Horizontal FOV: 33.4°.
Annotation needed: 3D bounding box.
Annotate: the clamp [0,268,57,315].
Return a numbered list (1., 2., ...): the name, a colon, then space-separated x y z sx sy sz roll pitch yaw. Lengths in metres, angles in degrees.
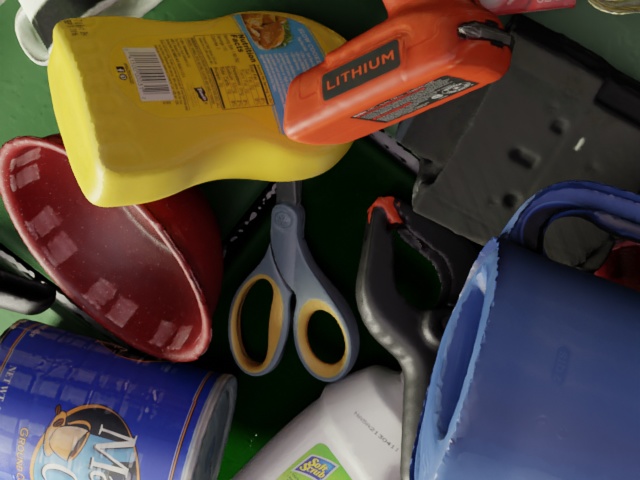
1. clamp: -0.286 -0.011 0.682 0.210 0.036 0.164 -12 107 18

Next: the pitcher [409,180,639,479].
1. pitcher: 0.172 0.085 0.493 0.243 0.145 0.149 17 127 1

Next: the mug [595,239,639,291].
1. mug: 0.191 0.058 0.585 0.117 0.081 0.093 13 114 6

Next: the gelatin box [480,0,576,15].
1. gelatin box: 0.091 -0.160 0.546 0.073 0.030 0.089 -3 111 13

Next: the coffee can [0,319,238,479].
1. coffee can: -0.133 0.116 0.665 0.140 0.102 0.103 15 114 6

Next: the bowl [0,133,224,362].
1. bowl: -0.109 -0.007 0.614 0.162 0.055 0.162 29 145 22

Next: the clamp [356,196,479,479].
1. clamp: 0.081 0.051 0.611 0.120 0.039 0.171 -16 86 -17

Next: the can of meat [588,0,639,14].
1. can of meat: 0.149 -0.165 0.502 0.057 0.084 0.102 -1 111 12

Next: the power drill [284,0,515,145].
1. power drill: 0.001 -0.143 0.492 0.185 0.057 0.187 -19 82 35

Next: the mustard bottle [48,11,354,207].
1. mustard bottle: -0.036 -0.074 0.551 0.191 0.096 0.058 -9 151 -26

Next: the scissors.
1. scissors: -0.004 0.001 0.630 0.096 0.016 0.202 26 115 19

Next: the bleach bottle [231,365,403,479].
1. bleach bottle: -0.001 0.169 0.683 0.102 0.068 0.251 40 112 -7
